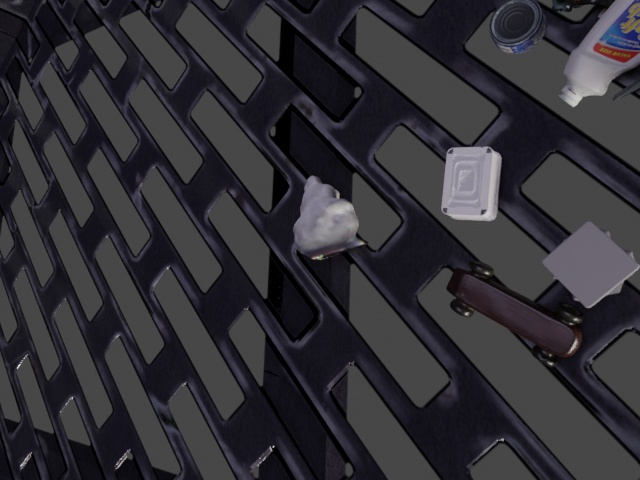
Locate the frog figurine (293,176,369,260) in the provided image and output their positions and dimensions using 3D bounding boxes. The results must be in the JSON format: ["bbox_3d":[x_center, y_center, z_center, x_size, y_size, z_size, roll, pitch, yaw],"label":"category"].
[{"bbox_3d":[0.003,-0.048,0.962,0.136,0.123,0.160,-26,79,49],"label":"frog figurine"}]
